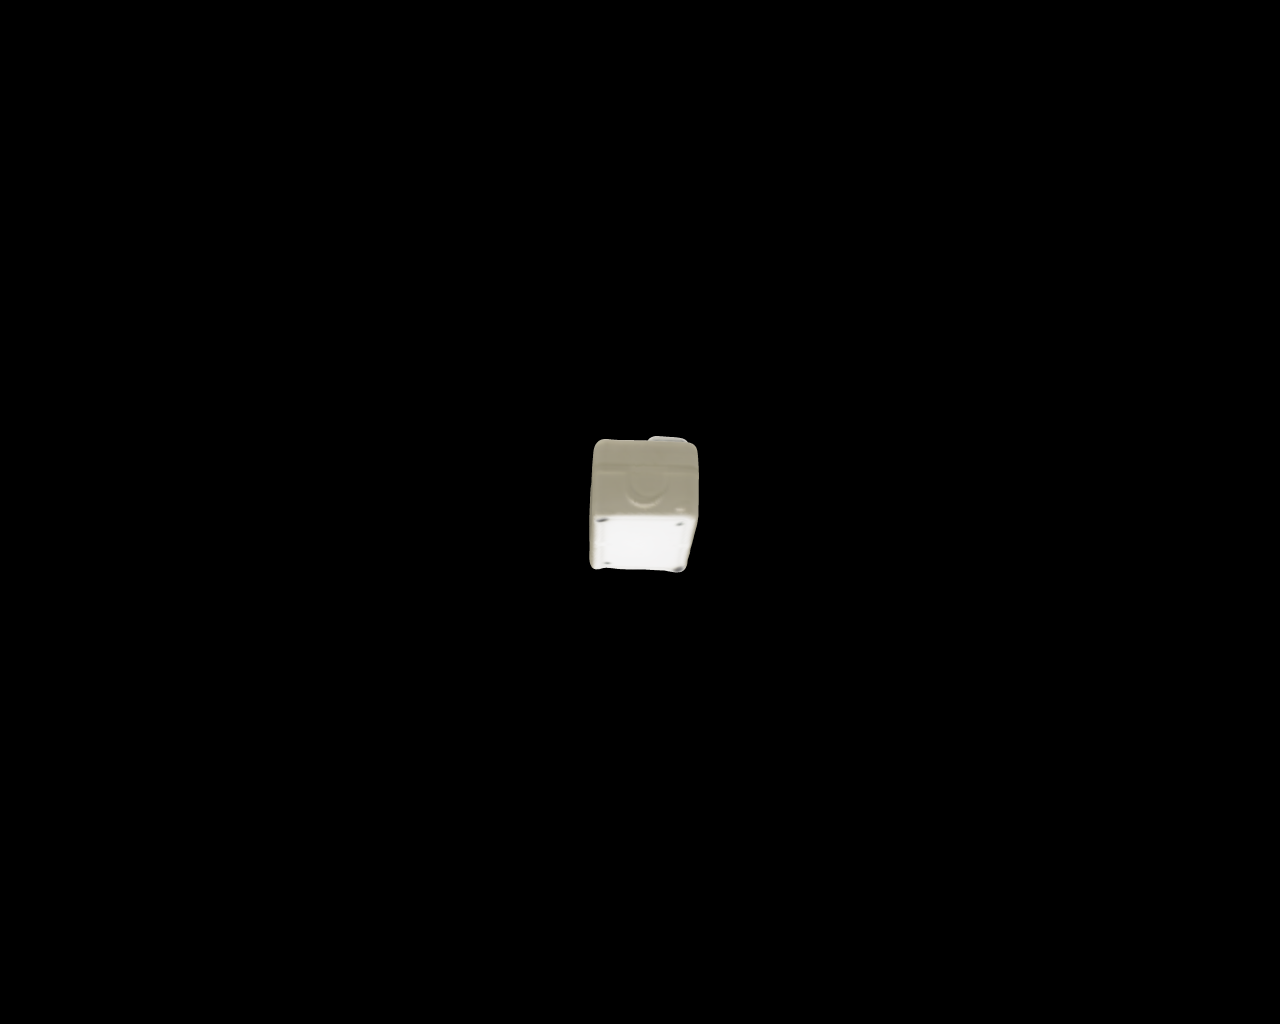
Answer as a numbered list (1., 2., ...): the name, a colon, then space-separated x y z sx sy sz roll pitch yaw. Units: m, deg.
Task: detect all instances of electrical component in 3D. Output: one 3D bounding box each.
1. electrical component: 0.001 -0.003 0.650 0.062 0.061 0.096 2 -27 -3
